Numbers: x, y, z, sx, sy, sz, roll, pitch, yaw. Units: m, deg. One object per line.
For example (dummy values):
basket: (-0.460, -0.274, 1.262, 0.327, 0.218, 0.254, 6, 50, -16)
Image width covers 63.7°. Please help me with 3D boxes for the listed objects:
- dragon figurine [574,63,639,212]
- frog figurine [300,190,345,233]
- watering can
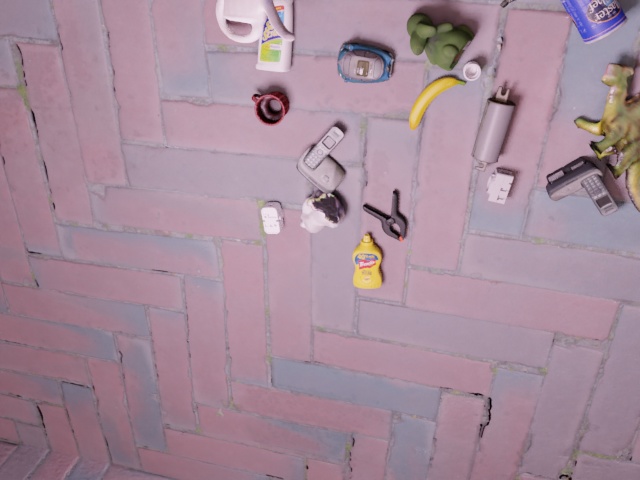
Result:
dragon figurine: (0.836, -0.282, 1.344, 0.240, 0.124, 0.407, -38, 103, 18)
frog figurine: (0.005, -0.084, 1.664, 0.137, 0.125, 0.157, 21, 156, -6)
watering can: (-0.172, -0.636, 1.363, 0.351, 0.105, 0.221, 26, 118, 41)
